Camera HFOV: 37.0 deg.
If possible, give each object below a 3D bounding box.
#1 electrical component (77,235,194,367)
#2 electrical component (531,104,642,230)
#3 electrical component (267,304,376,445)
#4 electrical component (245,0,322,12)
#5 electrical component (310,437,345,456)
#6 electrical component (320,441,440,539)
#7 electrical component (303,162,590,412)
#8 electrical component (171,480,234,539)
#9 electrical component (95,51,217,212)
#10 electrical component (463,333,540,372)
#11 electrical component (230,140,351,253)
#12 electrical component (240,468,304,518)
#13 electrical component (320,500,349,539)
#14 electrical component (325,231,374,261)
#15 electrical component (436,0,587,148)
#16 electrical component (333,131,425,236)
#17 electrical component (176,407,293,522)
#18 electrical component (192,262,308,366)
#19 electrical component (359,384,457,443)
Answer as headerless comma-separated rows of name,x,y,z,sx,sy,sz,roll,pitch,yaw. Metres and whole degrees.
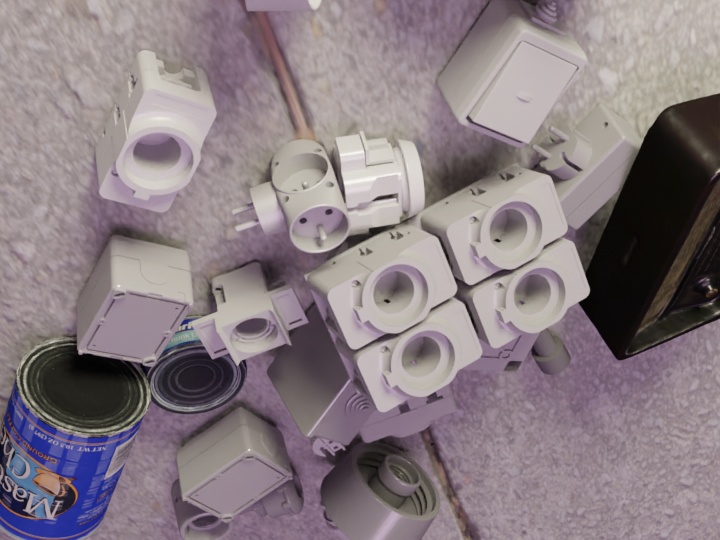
electrical component,-0.172,0.025,0.804,0.062,0.061,0.096,13,134,-29
electrical component,0.162,-0.085,0.817,0.076,0.047,0.083,26,120,-35
electrical component,-0.020,0.082,0.874,0.048,0.099,0.099,24,108,-39
electrical component,-0.045,-0.197,0.614,0.064,0.099,0.099,-8,133,-3
electrical component,-0.031,0.137,0.959,0.040,0.046,0.040,-9,133,-10
electrical component,0.024,0.207,1.003,0.108,0.108,0.060,20,117,-32
electrical component,0.068,0.012,0.791,0.186,0.060,0.105,-28,112,-12
electrical component,-0.145,0.221,0.998,0.055,0.047,0.055,-9,133,-10
electrical component,-0.136,-0.088,0.710,0.050,0.055,0.089,14,125,-29
electrical component,0.098,0.028,0.894,0.109,0.056,0.108,5,129,-23
electrical component,-0.053,-0.047,0.760,0.079,0.077,0.044,-19,135,0
electrical component,-0.087,0.213,1.013,0.062,0.048,0.048,-19,135,9
electrical component,-0.020,0.244,1.070,0.035,0.035,0.061,-31,131,10
electrical component,0.000,0.000,0.836,0.066,0.055,0.048,19,123,-32
electrical component,0.108,-0.140,0.740,0.062,0.061,0.096,17,124,-30
electrical component,0.014,-0.064,0.781,0.057,0.058,0.078,-9,134,-6
electrical component,-0.118,0.173,0.953,0.096,0.061,0.062,-36,132,15
electrical component,-0.086,0.032,0.831,0.081,0.063,0.042,-21,133,1
electrical component,0.035,0.110,0.953,0.089,0.050,0.055,-20,134,0
